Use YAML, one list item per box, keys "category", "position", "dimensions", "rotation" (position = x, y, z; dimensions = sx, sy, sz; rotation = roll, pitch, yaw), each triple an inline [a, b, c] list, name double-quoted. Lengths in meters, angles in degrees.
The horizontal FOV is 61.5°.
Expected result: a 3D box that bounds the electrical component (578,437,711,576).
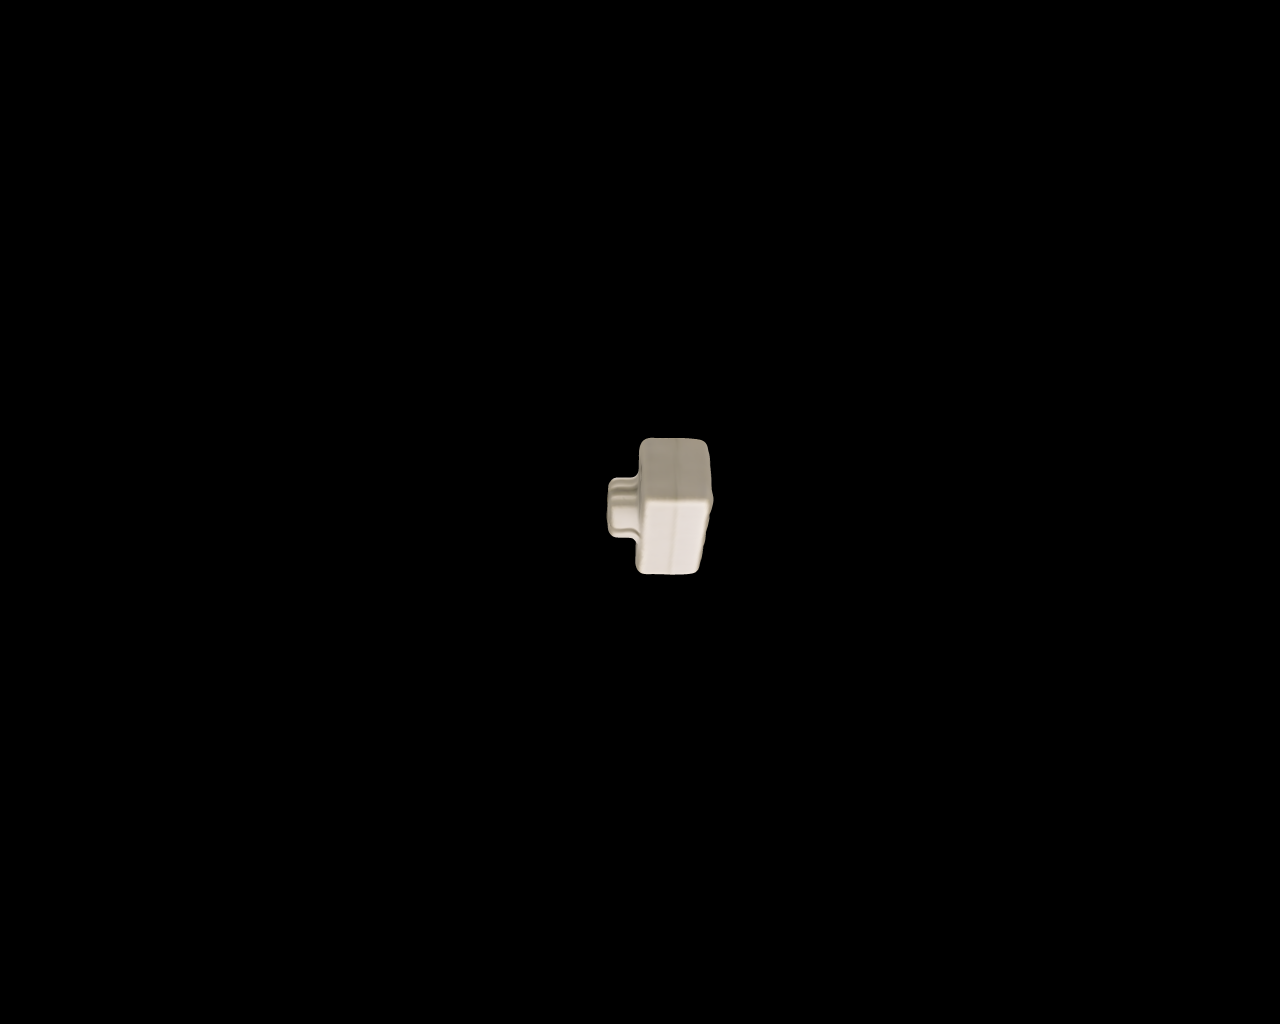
- category: "electrical component"
  position: [0.001, -0.003, 0.650]
  dimensions: [0.076, 0.047, 0.083]
  rotation: [1, -34, -2]
